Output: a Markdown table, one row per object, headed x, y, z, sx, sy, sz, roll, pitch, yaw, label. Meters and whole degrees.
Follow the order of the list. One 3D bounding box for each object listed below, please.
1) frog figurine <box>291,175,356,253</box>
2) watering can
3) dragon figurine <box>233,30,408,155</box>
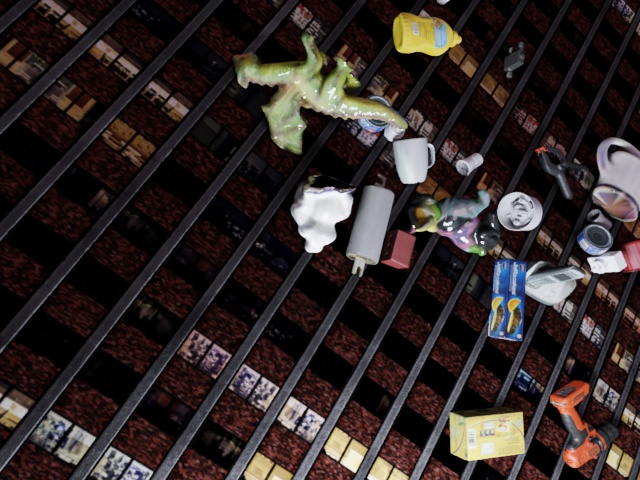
| x | y | z | sx | sy | sz | roll | pitch | yaw | label |
| --- | --- | --- | --- | --- | --- | --- | --- | --- | --- |
| 0.003 | -0.057 | 1.134 | 0.138 | 0.124 | 0.156 | -11 | 123 | -32 | frog figurine |
| 0.928 | -0.147 | 1.516 | 0.345 | 0.103 | 0.227 | 39 | 71 | -12 | watering can |
| -0.015 | -0.303 | 1.162 | 0.408 | 0.123 | 0.243 | 38 | 90 | -10 | dragon figurine |
